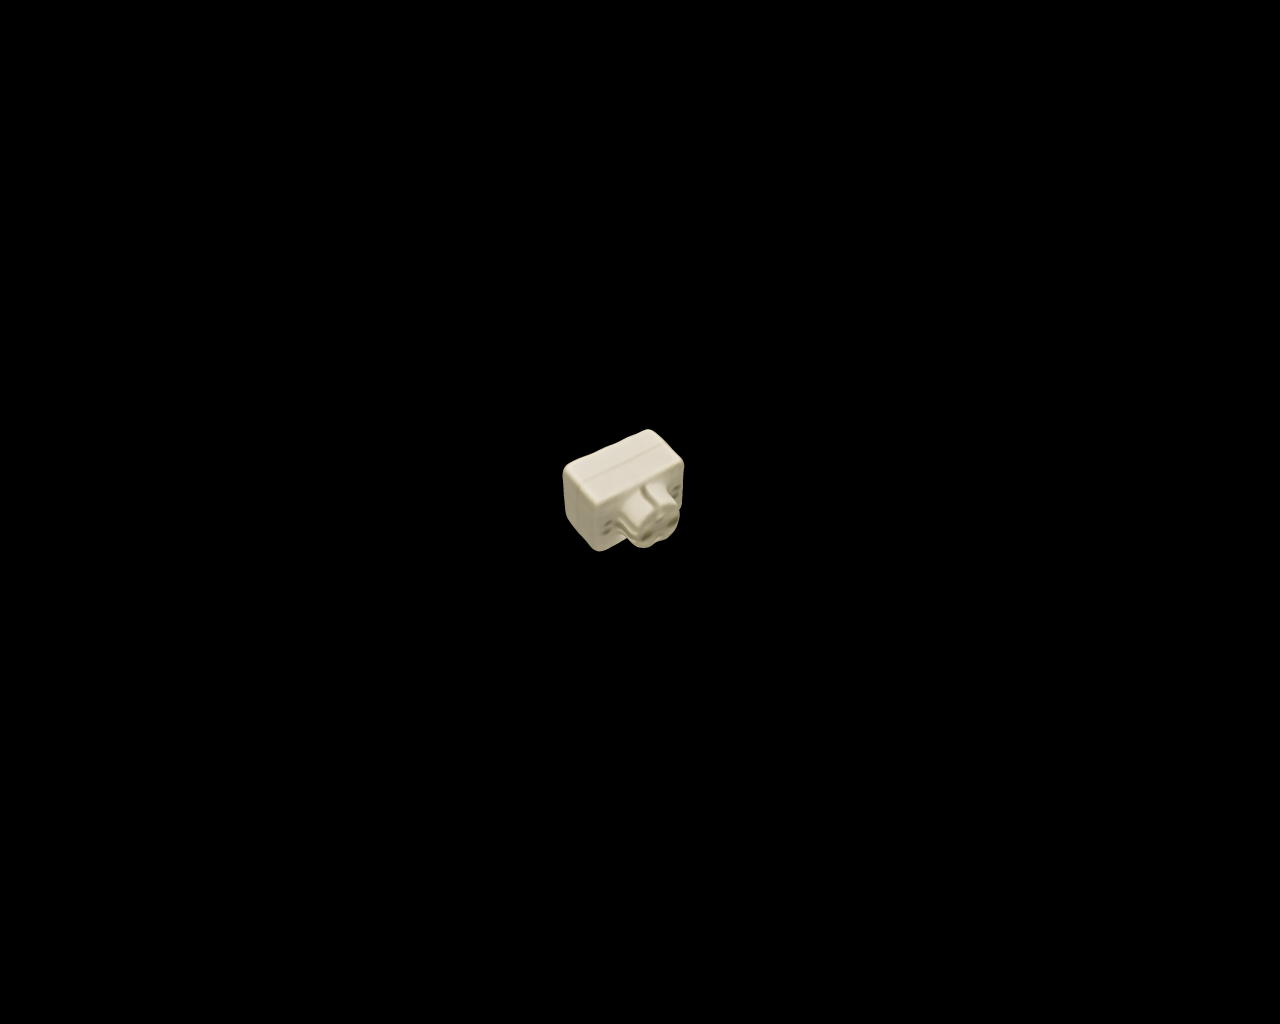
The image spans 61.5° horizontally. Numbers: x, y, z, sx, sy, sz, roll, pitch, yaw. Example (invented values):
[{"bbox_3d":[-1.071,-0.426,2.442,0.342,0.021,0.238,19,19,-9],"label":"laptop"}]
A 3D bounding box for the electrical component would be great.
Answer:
[{"bbox_3d":[0.001,-0.003,0.650,0.066,0.047,0.077,-27,53,-22],"label":"electrical component"}]
